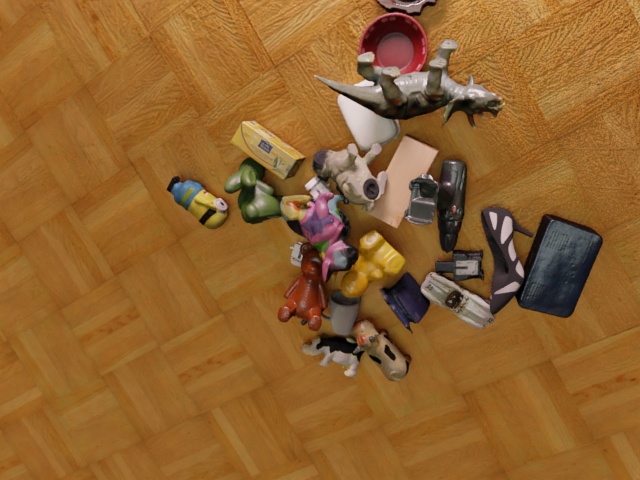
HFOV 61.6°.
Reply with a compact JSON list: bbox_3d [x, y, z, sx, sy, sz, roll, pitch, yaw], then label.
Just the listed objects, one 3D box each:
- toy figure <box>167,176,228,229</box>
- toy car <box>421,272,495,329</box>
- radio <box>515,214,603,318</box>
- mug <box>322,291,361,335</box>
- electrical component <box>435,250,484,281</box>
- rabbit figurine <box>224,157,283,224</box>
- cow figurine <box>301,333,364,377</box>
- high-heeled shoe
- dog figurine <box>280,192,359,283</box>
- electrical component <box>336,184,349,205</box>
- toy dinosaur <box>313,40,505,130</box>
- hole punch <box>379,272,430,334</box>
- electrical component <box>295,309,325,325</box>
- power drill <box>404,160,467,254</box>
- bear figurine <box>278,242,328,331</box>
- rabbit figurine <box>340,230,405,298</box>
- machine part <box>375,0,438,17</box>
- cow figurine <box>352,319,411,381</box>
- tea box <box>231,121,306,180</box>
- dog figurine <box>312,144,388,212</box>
[{"bbox_3d":[-0.332,-0.102,1.465,0.180,0.082,0.089,31,122,-1],"label":"toy figure"},{"bbox_3d":[0.353,0.154,1.369,0.202,0.056,0.073,32,108,5],"label":"toy car"},{"bbox_3d":[0.569,0.065,1.288,0.131,0.073,0.229,16,108,8],"label":"radio"},{"bbox_3d":[0.053,0.200,1.442,0.110,0.081,0.107,3,113,4],"label":"mug"},{"bbox_3d":[0.352,0.065,1.352,0.119,0.048,0.074,-5,102,15],"label":"electrical component"},{"bbox_3d":[-0.179,-0.133,1.395,0.121,0.159,0.170,-15,84,26],"label":"rabbit figurine"},{"bbox_3d":[0.035,0.300,1.476,0.167,0.068,0.098,21,102,4],"label":"cow figurine"},{"bbox_3d":[0.421,0.048,1.305,0.145,0.086,0.248,21,94,-5],"label":"high-heeled shoe"},{"bbox_3d":[-0.003,-0.004,1.312,0.192,0.108,0.219,-5,86,18],"label":"dog figurine"},{"bbox_3d":[0.072,-0.142,1.385,0.063,0.021,0.094,-16,100,18],"label":"electrical component"},{"bbox_3d":[0.199,-0.329,1.215,0.405,0.131,0.191,-2,137,10],"label":"toy dinosaur"},{"bbox_3d":[0.221,0.154,1.376,0.092,0.116,0.142,-33,94,11],"label":"hole punch"},{"bbox_3d":[-0.033,0.183,1.477,0.102,0.045,0.078,-35,92,19],"label":"electrical component"},{"bbox_3d":[0.282,-0.074,1.258,0.086,0.207,0.231,16,102,41],"label":"power drill"},{"bbox_3d":[-0.024,0.114,1.378,0.120,0.132,0.195,18,105,2],"label":"bear figurine"},{"bbox_3d":[0.114,0.072,1.356,0.122,0.162,0.173,41,87,0],"label":"rabbit figurine"},{"bbox_3d":[0.203,-0.600,1.224,0.180,0.056,0.179,3,104,12],"label":"machine part"},{"bbox_3d":[0.156,0.290,1.414,0.085,0.127,0.195,-39,94,16],"label":"cow figurine"},{"bbox_3d":[-0.131,-0.230,1.374,0.170,0.098,0.068,37,109,5],"label":"tea box"},{"bbox_3d":[0.060,-0.147,1.312,0.191,0.121,0.172,-9,78,56],"label":"dog figurine"}]
